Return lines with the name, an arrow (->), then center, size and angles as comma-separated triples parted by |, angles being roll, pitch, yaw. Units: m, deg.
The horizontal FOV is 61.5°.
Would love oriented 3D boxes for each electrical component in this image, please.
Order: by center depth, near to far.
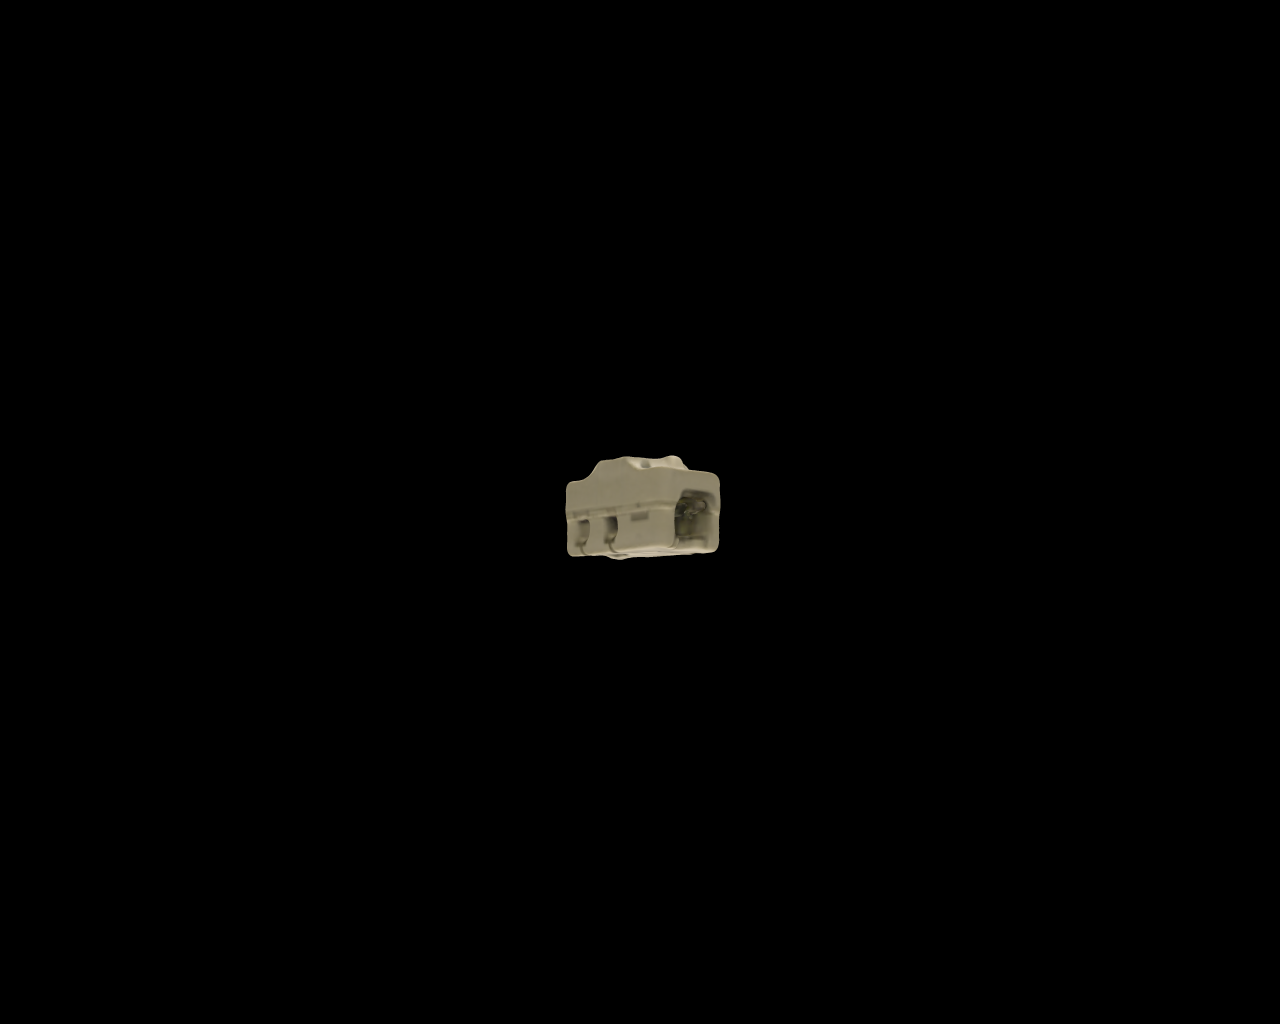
electrical component -> 0.001, -0.003, 0.650 | 0.050, 0.055, 0.089 | 6, -9, -43
